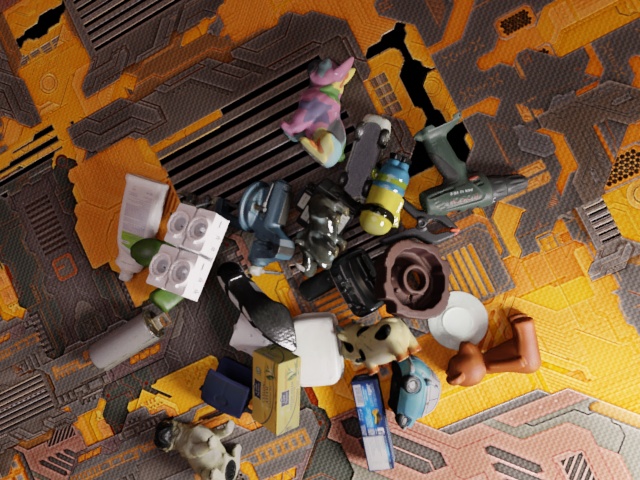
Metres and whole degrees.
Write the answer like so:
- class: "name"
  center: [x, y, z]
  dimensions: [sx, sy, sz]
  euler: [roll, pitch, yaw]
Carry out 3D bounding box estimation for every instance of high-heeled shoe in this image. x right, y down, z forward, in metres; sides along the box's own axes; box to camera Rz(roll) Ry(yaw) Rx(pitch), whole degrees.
- class: "high-heeled shoe"
  center: [-0.149, 0.154, 1.217]
  dimensions: [0.086, 0.145, 0.248]
  euler: [-33, 92, -27]

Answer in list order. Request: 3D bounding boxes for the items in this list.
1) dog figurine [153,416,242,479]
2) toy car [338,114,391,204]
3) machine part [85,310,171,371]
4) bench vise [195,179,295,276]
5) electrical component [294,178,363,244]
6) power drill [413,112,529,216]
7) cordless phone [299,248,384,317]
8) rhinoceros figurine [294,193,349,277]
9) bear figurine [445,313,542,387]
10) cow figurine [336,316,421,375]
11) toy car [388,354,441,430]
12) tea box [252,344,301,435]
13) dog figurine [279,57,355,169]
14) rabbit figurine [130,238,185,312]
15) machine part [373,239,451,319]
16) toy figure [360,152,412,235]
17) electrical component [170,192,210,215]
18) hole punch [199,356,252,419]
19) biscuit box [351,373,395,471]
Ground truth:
- class: "dog figurine"
  center: [-0.295, 0.503, 1.263]
  dimensions: [0.191, 0.121, 0.172]
  euler: [-8, 86, 24]
- class: "toy car"
  center: [0.099, -0.177, 1.192]
  dimensions: [0.074, 0.056, 0.201]
  euler: [20, 97, 15]
- class: "machine part"
  center: [-0.464, 0.241, 1.289]
  dimensions: [0.243, 0.079, 0.079]
  euler: [-32, 85, 10]
- class: "bench vise"
  center: [-0.157, -0.040, 1.215]
  dimensions: [0.241, 0.129, 0.223]
  euler: [18, 104, 30]
- class: "electrical component"
  center: [0.011, -0.068, 1.188]
  dimensions: [0.134, 0.058, 0.115]
  euler: [38, 120, 4]
- class: "power drill"
  center: [0.305, -0.163, 1.147]
  dimensions: [0.232, 0.086, 0.207]
  euler: [-22, 93, -1]
- class: "cordless phone"
  center: [0.049, 0.116, 1.205]
  dimensions: [0.184, 0.089, 0.146]
  euler: [-30, 86, 20]
- class: "rhinoceros figurine"
  center: [-0.002, -0.003, 1.147]
  dimensions: [0.112, 0.073, 0.190]
  euler: [18, 119, 14]
- class: "bear figurine"
  center: [0.352, 0.233, 1.124]
  dimensions: [0.196, 0.120, 0.132]
  euler: [-11, 85, 15]
- class: "cow figurine"
  center: [0.110, 0.216, 1.149]
  dimensions: [0.195, 0.085, 0.127]
  euler: [-38, 71, 47]
- class: "toy car"
  center: [0.209, 0.324, 1.158]
  dimensions: [0.103, 0.109, 0.161]
  euler: [2, 100, -7]
- class: "tea box"
  center: [-0.098, 0.330, 1.195]
  dimensions: [0.098, 0.068, 0.169]
  euler: [12, 106, 46]
- class: "dog figurine"
  center: [0.022, -0.290, 1.181]
  dimensions: [0.191, 0.108, 0.219]
  euler: [41, 95, 8]
- class: "rabbit figurine"
  center: [-0.356, 0.059, 1.236]
  dimensions: [0.159, 0.121, 0.170]
  euler: [-40, 95, 0]
- class: "machine part"
  center: [0.195, 0.085, 1.138]
  dimensions: [0.179, 0.056, 0.179]
  euler: [5, 77, -22]
- class: "toy figure"
  center: [0.138, -0.098, 1.143]
  dimensions: [0.082, 0.089, 0.180]
  euler: [24, 95, 31]
- class: "electrical component"
  center: [-0.312, -0.069, 1.276]
  dimensions: [0.078, 0.045, 0.102]
  euler: [16, 97, -19]
- class: "hole punch"
  center: [-0.214, 0.348, 1.242]
  dimensions: [0.142, 0.092, 0.115]
  euler: [23, 99, 5]
- class: "biscuit box"
  center: [0.118, 0.400, 1.193]
  dimensions: [0.059, 0.063, 0.202]
  euler: [-11, 88, 11]
